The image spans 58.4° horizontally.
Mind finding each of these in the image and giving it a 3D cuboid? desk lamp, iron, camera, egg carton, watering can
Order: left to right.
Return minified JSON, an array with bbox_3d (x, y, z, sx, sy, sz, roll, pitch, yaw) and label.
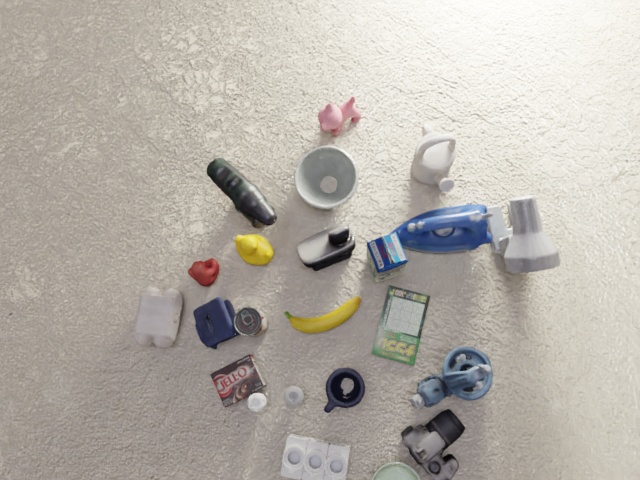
[{"bbox_3d":[-0.404,0.193,1.438,0.107,0.069,0.150,5,79,5],"label":"egg carton"},{"bbox_3d":[0.287,-0.205,1.406,0.101,0.194,0.172,-37,78,-4],"label":"watering can"},{"bbox_3d":[0.292,-0.032,1.397,0.258,0.141,0.118,-8,78,3],"label":"iron"},{"bbox_3d":[0.277,0.469,1.317,0.137,0.101,0.143,-39,78,-4],"label":"camera"},{"bbox_3d":[0.469,-0.012,1.344,0.118,0.213,0.203,-10,78,2],"label":"desk lamp"}]

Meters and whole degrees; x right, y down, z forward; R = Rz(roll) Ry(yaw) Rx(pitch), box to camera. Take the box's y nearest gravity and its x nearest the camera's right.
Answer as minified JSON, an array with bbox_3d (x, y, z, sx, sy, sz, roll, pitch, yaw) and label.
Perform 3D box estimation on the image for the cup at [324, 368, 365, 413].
[{"bbox_3d":[0.053,0.360,1.358,0.091,0.095,0.118,38,84,11],"label":"cup"}]

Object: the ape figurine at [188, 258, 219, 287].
[{"bbox_3d":[-0.297,0.077,1.442,0.077,0.092,0.076,-2,78,4],"label":"ape figurine"}]

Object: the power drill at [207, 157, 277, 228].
[{"bbox_3d":[-0.176,-0.100,1.410,0.229,0.208,0.076,43,85,11],"label":"power drill"}]

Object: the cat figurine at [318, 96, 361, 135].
[{"bbox_3d":[0.044,-0.328,1.487,0.128,0.118,0.067,-37,78,-4],"label":"cat figurine"}]

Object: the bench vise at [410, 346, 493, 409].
[{"bbox_3d":[0.309,0.326,1.283,0.121,0.220,0.207,42,84,11],"label":"bench vise"}]

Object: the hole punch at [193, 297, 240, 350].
[{"bbox_3d":[-0.259,0.206,1.414,0.101,0.091,0.108,-24,78,-1],"label":"hole punch"}]

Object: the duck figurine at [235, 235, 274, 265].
[{"bbox_3d":[-0.170,0.019,1.448,0.104,0.086,0.077,27,82,9],"label":"duck figurine"}]

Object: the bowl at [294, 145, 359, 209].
[{"bbox_3d":[0.019,-0.152,1.475,0.167,0.075,0.167,-1,78,4],"label":"bowl"}]

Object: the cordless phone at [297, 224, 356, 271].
[{"bbox_3d":[0.013,0.005,1.387,0.147,0.185,0.094,-26,78,-1],"label":"cordless phone"}]
